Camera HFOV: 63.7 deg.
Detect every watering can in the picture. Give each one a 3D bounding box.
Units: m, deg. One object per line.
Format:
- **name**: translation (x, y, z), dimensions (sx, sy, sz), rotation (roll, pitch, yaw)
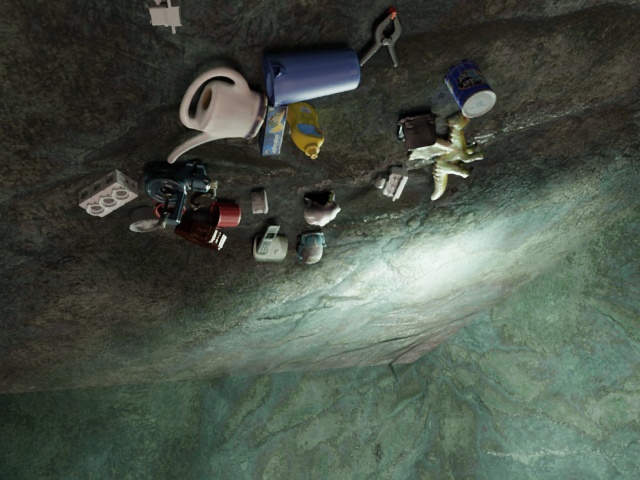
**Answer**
- **watering can**: translation (-0.278, -0.324, 1.403), dimensions (0.224, 0.106, 0.340), rotation (6, 140, -32)

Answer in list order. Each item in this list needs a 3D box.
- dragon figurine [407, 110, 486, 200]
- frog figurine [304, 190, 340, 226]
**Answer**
- **dragon figurine**: translation (0.423, -0.296, 1.831), dimensions (0.242, 0.125, 0.401), rotation (17, 136, -17)
- **frog figurine**: translation (0.006, -0.095, 1.896), dimensions (0.138, 0.125, 0.155), rotation (-25, 141, -23)
